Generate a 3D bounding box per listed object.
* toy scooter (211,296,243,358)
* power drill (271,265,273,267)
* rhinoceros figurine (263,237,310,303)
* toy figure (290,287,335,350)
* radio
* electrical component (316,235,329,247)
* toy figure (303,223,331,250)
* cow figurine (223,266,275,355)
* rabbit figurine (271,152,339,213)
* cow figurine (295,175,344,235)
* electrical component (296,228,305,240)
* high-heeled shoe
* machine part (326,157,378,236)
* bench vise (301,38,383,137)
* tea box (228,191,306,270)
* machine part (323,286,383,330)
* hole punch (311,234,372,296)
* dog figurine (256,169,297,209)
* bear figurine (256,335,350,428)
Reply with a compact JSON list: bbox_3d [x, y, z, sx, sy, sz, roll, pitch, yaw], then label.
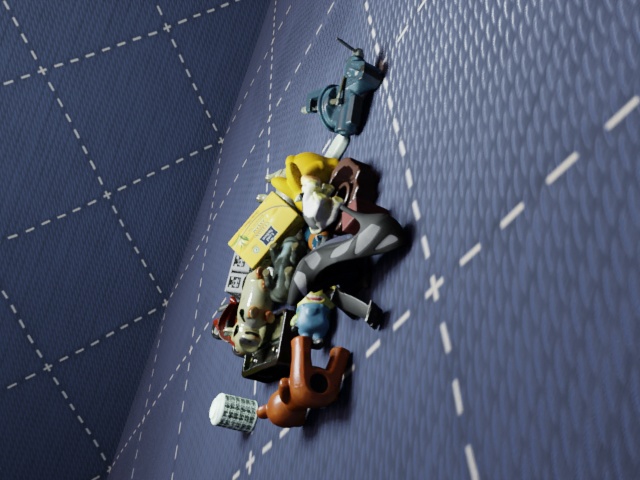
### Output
[{"bbox_3d":[-0.231,0.236,1.494,0.184,0.075,0.135,23,102,38],"label":"toy scooter"},{"bbox_3d":[-0.213,0.093,1.643,0.232,0.086,0.207,-60,20,21],"label":"power drill"},{"bbox_3d":[-0.067,0.058,1.212,0.073,0.111,0.190,-9,35,18],"label":"rhinoceros figurine"},{"bbox_3d":[-0.015,0.142,1.132,0.089,0.082,0.180,-39,40,50],"label":"toy figure"},{"bbox_3d":[-0.107,0.254,1.261,0.229,0.073,0.131,-38,38,55],"label":"radio"},{"bbox_3d":[0.021,0.030,1.159,0.021,0.063,0.094,-88,9,-50],"label":"electrical component"},{"bbox_3d":[-0.004,-0.005,1.245,0.058,0.064,0.155,-26,24,-2],"label":"toy figure"},{"bbox_3d":[-0.161,0.169,1.252,0.127,0.085,0.195,-22,54,54],"label":"cow figurine"},{"bbox_3d":[-0.027,-0.132,1.297,0.122,0.162,0.173,-37,41,37],"label":"rabbit figurine"},{"bbox_3d":[-0.010,-0.079,1.179,0.167,0.068,0.098,-120,45,-60],"label":"cow figurine"},{"bbox_3d":[-0.040,-0.029,1.388,0.102,0.045,0.078,-43,62,54],"label":"electrical component"},{"bbox_3d":[0.049,0.051,0.985,0.248,0.145,0.086,-60,-18,16],"label":"high-heeled shoe"},{"bbox_3d":[0.061,-0.091,1.179,0.179,0.056,0.179,-48,32,44],"label":"machine part"},{"bbox_3d":[0.038,-0.364,1.349,0.241,0.129,0.223,3,93,49],"label":"bench vise"},{"bbox_3d":[-0.125,-0.019,1.286,0.098,0.068,0.169,41,93,24],"label":"tea box"},{"bbox_3d":[0.063,0.122,0.983,0.039,0.084,0.139,-49,27,-14],"label":"machine part"},{"bbox_3d":[0.038,0.052,1.074,0.115,0.092,0.142,-49,27,36],"label":"hole punch"},{"bbox_3d":[-0.080,-0.098,1.490,0.172,0.121,0.191,-63,37,26],"label":"dog figurine"},{"bbox_3d":[-0.036,0.280,1.023,0.196,0.120,0.132,130,154,-53],"label":"bear figurine"}]
